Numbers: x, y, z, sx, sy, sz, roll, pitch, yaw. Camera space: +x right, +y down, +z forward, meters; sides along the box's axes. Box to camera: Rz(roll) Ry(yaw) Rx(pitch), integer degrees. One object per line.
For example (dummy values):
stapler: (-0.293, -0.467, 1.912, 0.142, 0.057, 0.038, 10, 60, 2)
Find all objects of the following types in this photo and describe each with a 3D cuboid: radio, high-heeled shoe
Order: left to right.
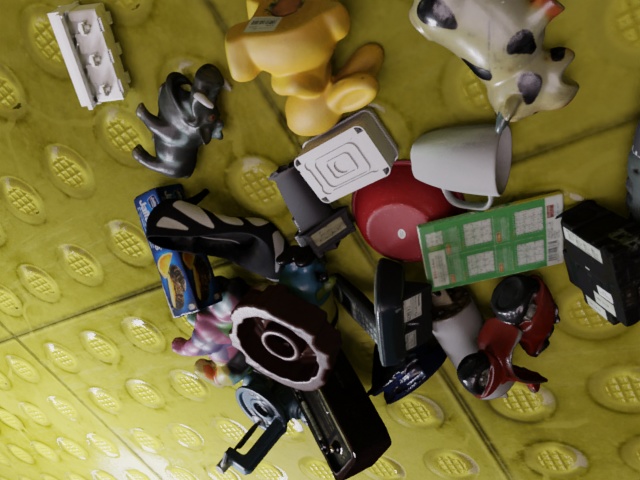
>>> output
high-heeled shoe: (-0.137, 0.021, 0.805, 0.248, 0.145, 0.086, 42, 131, -9)
radio: (0.019, 0.267, 0.889, 0.230, 0.073, 0.131, 59, 148, 35)

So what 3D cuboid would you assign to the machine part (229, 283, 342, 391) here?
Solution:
machine part: (-0.051, 0.145, 0.793, 0.180, 0.056, 0.179, 18, 134, 19)

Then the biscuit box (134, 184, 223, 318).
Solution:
biscuit box: (-0.223, 0.016, 0.844, 0.059, 0.063, 0.202, -19, 92, 32)

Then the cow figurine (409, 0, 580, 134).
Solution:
cow figurine: (0.179, -0.197, 0.545, 0.195, 0.085, 0.127, 33, 125, -7)

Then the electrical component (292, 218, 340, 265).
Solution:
electrical component: (-0.002, -0.002, 0.811, 0.063, 0.021, 0.093, -13, 119, 30)

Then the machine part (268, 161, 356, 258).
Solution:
machine part: (-0.014, -0.049, 0.756, 0.084, 0.039, 0.138, -37, 102, 3)

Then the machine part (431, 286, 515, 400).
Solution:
machine part: (0.223, 0.154, 0.799, 0.079, 0.079, 0.243, -20, 115, 33)

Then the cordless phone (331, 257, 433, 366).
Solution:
cordless phone: (0.071, 0.077, 0.777, 0.184, 0.089, 0.146, 40, 150, 44)

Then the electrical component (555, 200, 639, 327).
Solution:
electrical component: (0.340, 0.033, 0.628, 0.058, 0.115, 0.134, -25, 117, 4)

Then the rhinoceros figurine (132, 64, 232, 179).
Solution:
rhinoceros figurine: (-0.188, -0.159, 0.736, 0.112, 0.073, 0.190, 34, 131, -2)

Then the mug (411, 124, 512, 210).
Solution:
mug: (0.167, -0.088, 0.643, 0.107, 0.081, 0.109, 11, 136, 29)

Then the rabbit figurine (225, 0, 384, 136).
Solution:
rabbit figurine: (-0.008, -0.197, 0.625, 0.162, 0.122, 0.173, 0, 140, 12)

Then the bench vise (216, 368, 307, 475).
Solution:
bench vise: (-0.083, 0.333, 0.974, 0.224, 0.240, 0.128, 28, 137, 22)

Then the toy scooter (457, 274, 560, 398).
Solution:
toy scooter: (0.276, 0.143, 0.738, 0.135, 0.184, 0.075, 30, 178, -24)

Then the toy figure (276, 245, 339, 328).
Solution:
toy figure: (-0.015, 0.088, 0.828, 0.082, 0.089, 0.179, 29, 139, 46)

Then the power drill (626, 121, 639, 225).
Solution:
power drill: (0.428, -0.063, 0.545, 0.207, 0.086, 0.231, 4, 128, 15)

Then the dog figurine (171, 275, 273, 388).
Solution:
dog figurine: (-0.149, 0.153, 0.940, 0.219, 0.108, 0.191, -33, 107, 35)

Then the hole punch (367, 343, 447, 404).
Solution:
hole punch: (0.143, 0.196, 0.847, 0.092, 0.116, 0.142, 30, 132, -12)
